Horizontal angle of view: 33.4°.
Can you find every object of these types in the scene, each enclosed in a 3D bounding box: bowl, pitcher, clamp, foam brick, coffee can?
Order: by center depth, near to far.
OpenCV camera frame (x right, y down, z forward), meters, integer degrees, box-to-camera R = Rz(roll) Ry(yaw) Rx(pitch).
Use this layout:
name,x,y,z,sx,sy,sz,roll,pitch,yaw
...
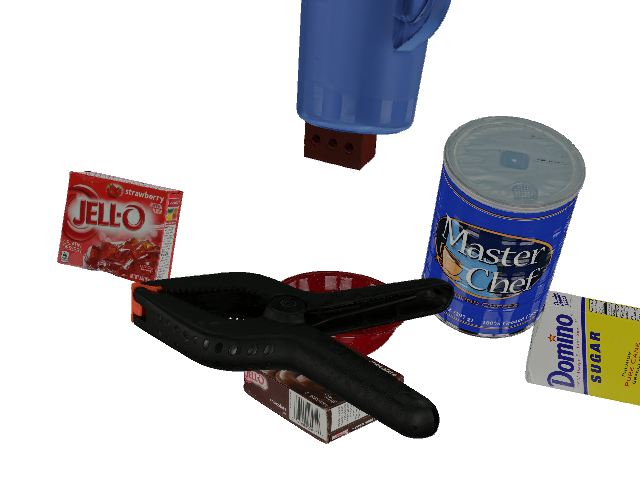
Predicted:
name,x,y,z,sx,sy,sz,roll,pitch,yaw
clamp,-0.014,0.051,0.675,0.210,0.036,0.164,12,26,13
coffee can,0.136,-0.009,0.817,0.103,0.140,0.103,2,44,-2
pitcher,0.049,-0.218,0.935,0.145,0.243,0.149,8,15,7
bowl,0.020,0.094,1.245,0.162,0.055,0.162,4,25,-2
foam brick,0.024,-0.126,1.295,0.078,0.053,0.051,15,31,21

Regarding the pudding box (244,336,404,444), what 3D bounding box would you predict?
name,x,y,z,sx,sy,sz,roll,pitch,yaw
pudding box,0.002,0.123,0.918,0.089,0.039,0.114,-19,31,-37

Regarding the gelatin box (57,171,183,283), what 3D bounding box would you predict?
name,x,y,z,sx,sy,sz,roll,pitch,yaw
gelatin box,-0.155,-0.010,0.818,0.089,0.073,0.030,13,8,19

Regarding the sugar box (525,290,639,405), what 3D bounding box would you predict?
name,x,y,z,sx,sy,sz,roll,pitch,yaw
sugar box,0.300,0.113,1.066,0.176,0.093,0.048,9,22,8
